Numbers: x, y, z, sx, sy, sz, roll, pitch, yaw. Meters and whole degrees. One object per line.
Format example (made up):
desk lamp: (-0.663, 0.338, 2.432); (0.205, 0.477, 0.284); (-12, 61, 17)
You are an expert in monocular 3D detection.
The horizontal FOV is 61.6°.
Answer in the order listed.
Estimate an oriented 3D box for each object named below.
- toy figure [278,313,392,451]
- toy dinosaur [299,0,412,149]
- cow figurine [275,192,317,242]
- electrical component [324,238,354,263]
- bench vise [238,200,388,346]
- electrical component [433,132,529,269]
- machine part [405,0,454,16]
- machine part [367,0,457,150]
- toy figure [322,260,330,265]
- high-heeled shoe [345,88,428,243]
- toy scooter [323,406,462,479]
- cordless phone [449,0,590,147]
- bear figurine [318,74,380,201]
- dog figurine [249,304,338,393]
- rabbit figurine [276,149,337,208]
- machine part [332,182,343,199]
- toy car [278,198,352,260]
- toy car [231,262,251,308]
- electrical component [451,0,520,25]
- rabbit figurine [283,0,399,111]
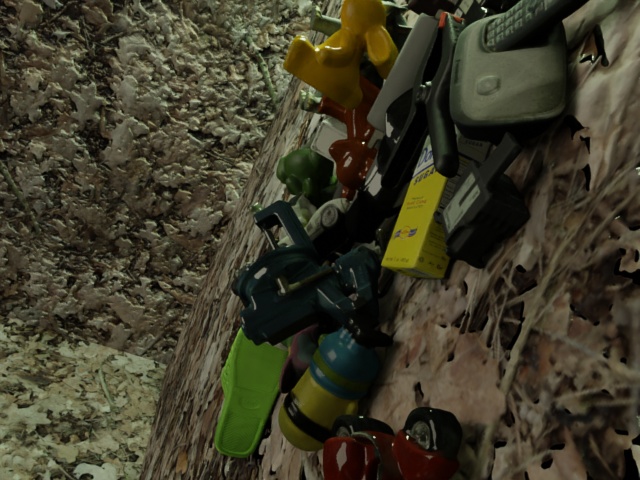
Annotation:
toy figure: (0.014, 0.172, 0.649); (0.082, 0.089, 0.180); (-90, 23, -70)
toy dinosaur: (0.064, -0.316, 1.043); (0.404, 0.192, 0.131); (105, 165, -57)
cow figurine: (-0.055, -0.013, 1.053); (0.167, 0.068, 0.098); (-59, 42, 45)
electrical component: (0.034, -0.010, 0.919); (0.078, 0.045, 0.102); (16, 88, 46)
bench vise: (-0.025, 0.025, 0.729); (0.224, 0.128, 0.241); (-35, 56, 6)
electrical component: (0.160, -0.041, 0.508); (0.119, 0.048, 0.075); (-59, 18, 30)
machine part: (0.212, -0.434, 0.784); (0.201, 0.087, 0.201); (-70, 15, -9)
machine part: (0.139, -0.233, 0.784); (0.243, 0.079, 0.079); (-61, 17, 22)
toy figure: (-0.024, 0.061, 0.984); (0.064, 0.057, 0.154); (33, 100, 55)
high-heeled shoe: (0.118, -0.106, 0.766); (0.249, 0.086, 0.145); (-51, -24, -11)
toy scooter: (0.054, 0.224, 0.478); (0.184, 0.075, 0.135); (-36, 37, 55)
cordless phone: (0.205, -0.175, 0.478); (0.184, 0.089, 0.146); (-37, 35, 55)
bear figurine: (0.051, -0.177, 0.921); (0.120, 0.132, 0.196); (-40, 26, 58)
dog figurine: (-0.036, 0.142, 0.808); (0.191, 0.108, 0.219); (-30, 41, 34)
rabbit figurine: (-0.013, -0.095, 1.112); (0.159, 0.121, 0.170); (-8, 77, 63)
machine part: (0.039, -0.083, 1.003); (0.084, 0.039, 0.138); (174, 115, -79)
toy car: (-0.002, -0.003, 0.863); (0.202, 0.073, 0.056); (-39, 52, 32)
toy car: (-0.095, 0.113, 1.058); (0.103, 0.161, 0.109); (-25, -10, -45)
electrical component: (0.192, -0.248, 0.660); (0.115, 0.058, 0.134); (-91, 26, -48)
rabbit figurine: (0.046, -0.299, 0.825); (0.173, 0.162, 0.122); (-61, -20, 8)
